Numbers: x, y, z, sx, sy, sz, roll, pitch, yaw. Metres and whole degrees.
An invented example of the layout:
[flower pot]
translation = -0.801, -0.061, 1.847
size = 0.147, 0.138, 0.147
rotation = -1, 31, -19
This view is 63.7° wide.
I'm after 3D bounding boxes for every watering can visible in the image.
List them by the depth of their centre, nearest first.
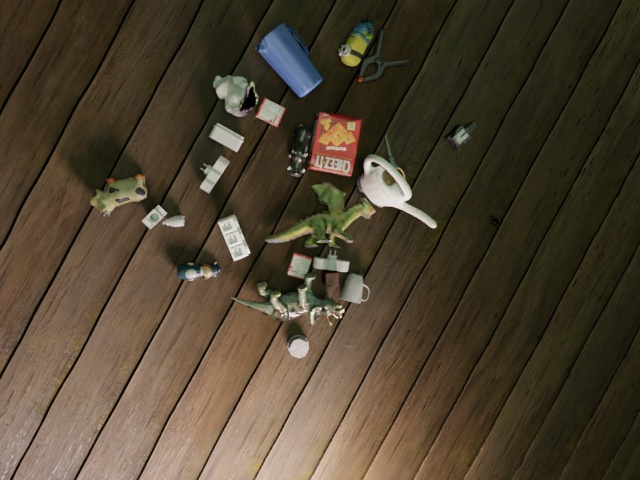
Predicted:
[watering can]
translation = 0.264, -0.165, 1.877
size = 0.105, 0.223, 0.345
rotation = -44, 101, -20

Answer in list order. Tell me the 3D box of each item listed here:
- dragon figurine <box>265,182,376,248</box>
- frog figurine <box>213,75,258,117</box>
[dragon figurine]
translation = 0.006, -0.096, 1.915
size = 0.410, 0.121, 0.245
rotation = 3, 77, -4
[frog figurine]
translation = -0.305, -0.514, 1.823
size = 0.160, 0.123, 0.136
rotation = 22, 103, 25
